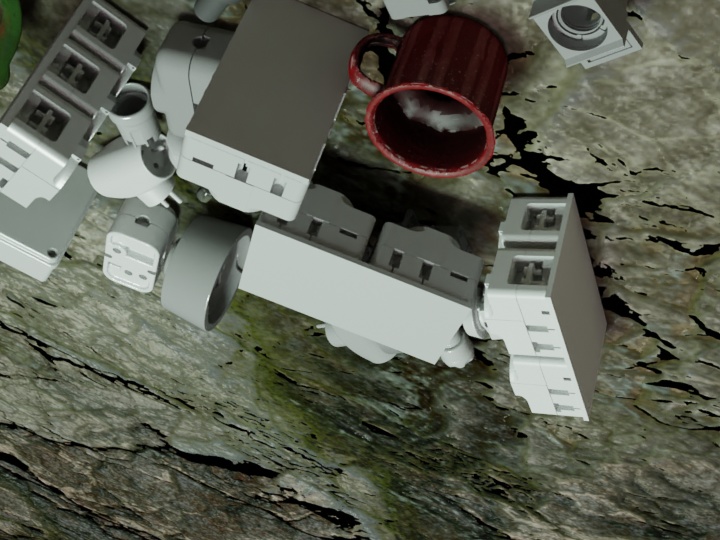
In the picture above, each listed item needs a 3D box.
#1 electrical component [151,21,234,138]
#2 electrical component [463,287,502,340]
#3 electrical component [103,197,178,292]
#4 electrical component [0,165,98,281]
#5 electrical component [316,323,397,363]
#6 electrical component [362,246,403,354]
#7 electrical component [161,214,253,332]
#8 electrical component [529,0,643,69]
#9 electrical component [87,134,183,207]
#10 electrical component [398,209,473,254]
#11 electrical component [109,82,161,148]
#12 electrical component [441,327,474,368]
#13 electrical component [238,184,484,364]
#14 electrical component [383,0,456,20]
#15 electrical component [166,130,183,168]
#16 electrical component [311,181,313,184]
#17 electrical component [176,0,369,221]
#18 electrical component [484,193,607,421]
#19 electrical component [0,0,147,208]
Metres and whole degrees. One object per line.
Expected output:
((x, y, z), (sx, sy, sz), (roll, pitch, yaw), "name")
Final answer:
((-0.127, -0.147, 0.853), (0.059, 0.053, 0.095), (14, 147, 8), "electrical component")
((0.127, 0.039, 1.004), (0.055, 0.048, 0.066), (-6, 134, 26), "electrical component")
((-0.217, -0.029, 1.067), (0.054, 0.059, 0.095), (22, 147, -4), "electrical component")
((-0.320, -0.063, 1.025), (0.109, 0.108, 0.056), (29, 149, -15), "electrical component")
((-0.009, 0.058, 1.103), (0.079, 0.044, 0.077), (-10, 138, 37), "electrical component")
((0.032, 0.028, 1.031), (0.074, 0.052, 0.138), (-11, 138, 37), "electrical component")
((-0.153, -0.002, 1.036), (0.060, 0.108, 0.108), (22, 148, 6), "electrical component")
((0.141, -0.170, 0.675), (0.042, 0.063, 0.081), (-15, 135, 40), "electrical component")
((-0.197, -0.085, 0.989), (0.077, 0.043, 0.079), (-12, 136, 39), "electrical component")
((0.065, -0.013, 0.963), (0.064, 0.042, 0.081), (0, 143, 28), "electrical component")
((-0.193, -0.132, 0.924), (0.040, 0.040, 0.046), (11, 152, 12), "electrical component")
((0.091, 0.070, 1.078), (0.035, 0.035, 0.061), (-3, 139, 30), "electrical component")
((0.000, 0.000, 0.919), (0.186, 0.060, 0.105), (21, 147, -2), "electrical component")
((0.033, -0.201, 0.706), (0.081, 0.042, 0.063), (0, 146, 27), "electrical component")
((-0.146, -0.102, 0.939), (0.048, 0.048, 0.062), (21, 154, -4), "electrical component")
((-0.058, -0.056, 0.964), (0.040, 0.040, 0.078), (23, 147, -6), "electrical component")
((-0.062, -0.118, 0.773), (0.089, 0.150, 0.061), (22, 146, -4), "electrical component")
((0.161, 0.035, 0.926), (0.060, 0.105, 0.186), (2, 143, 25), "electrical component")
((-0.232, -0.131, 0.841), (0.062, 0.150, 0.089), (35, 144, -21), "electrical component")
